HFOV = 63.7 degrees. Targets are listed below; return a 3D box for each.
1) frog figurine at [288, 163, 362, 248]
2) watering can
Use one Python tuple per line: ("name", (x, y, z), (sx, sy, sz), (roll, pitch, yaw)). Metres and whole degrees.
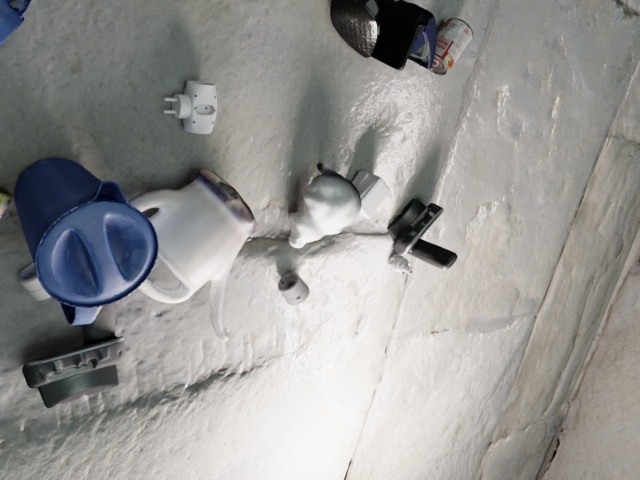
("frog figurine", (0.003, -0.051, 1.010), (0.162, 0.123, 0.134), (-55, 154, -20))
("watering can", (-0.197, 0.025, 0.887), (0.226, 0.105, 0.341), (-47, 135, -12))
